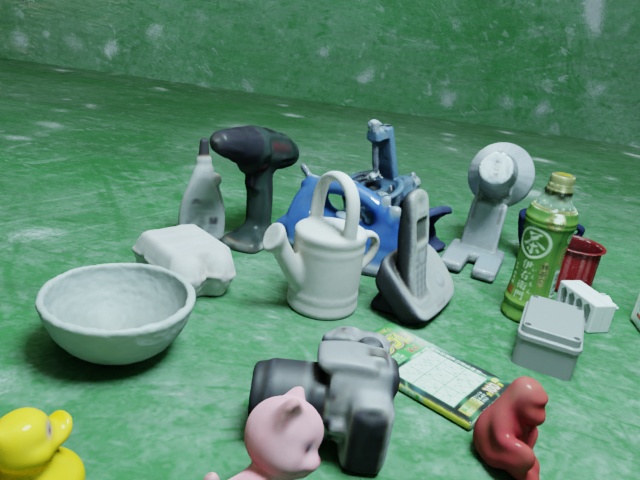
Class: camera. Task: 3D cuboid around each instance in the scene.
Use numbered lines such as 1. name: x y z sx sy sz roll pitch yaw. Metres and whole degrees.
1. camera: 0.004 0.139 0.564 0.137 0.101 0.143 7 22 -1

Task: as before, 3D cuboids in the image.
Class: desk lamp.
1. desk lamp: 0.304 -0.062 1.017 0.117 0.213 0.204 15 23 19

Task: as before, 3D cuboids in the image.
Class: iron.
1. iron: 0.056 -0.034 0.960 0.257 0.141 0.119 19 24 25

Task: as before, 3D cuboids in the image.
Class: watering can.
1. watering can: 0.008 0.004 0.777 0.100 0.194 0.173 22 26 32

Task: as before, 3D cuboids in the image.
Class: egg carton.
1. egg carton: -0.192 0.030 0.813 0.107 0.069 0.149 -13 29 -41

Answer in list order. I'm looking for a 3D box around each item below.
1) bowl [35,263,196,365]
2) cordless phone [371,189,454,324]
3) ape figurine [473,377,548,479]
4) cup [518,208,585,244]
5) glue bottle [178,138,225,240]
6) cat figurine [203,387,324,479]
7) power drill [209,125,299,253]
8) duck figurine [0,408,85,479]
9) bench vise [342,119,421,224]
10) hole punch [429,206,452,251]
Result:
1. bowl: -0.225 0.091 0.642 0.167 0.075 0.167 7 22 -2
2. cordless phone: 0.145 0.013 0.812 0.094 0.185 0.148 18 24 25
3. ape figurine: 0.190 0.174 0.549 0.075 0.092 0.078 26 28 38
4. cup: 0.419 0.000 1.061 0.117 0.095 0.092 14 22 15
5. glue bottle: -0.195 -0.085 0.958 0.078 0.173 0.037 2 22 -14
6. cat figurine: -0.044 0.171 0.442 0.067 0.118 0.128 23 26 33
7. power drill: -0.111 -0.091 0.955 0.075 0.208 0.230 16 23 20
8. duck figurine: -0.227 0.169 0.428 0.077 0.086 0.105 19 24 26
9. bench vise: 0.117 -0.128 1.109 0.121 0.220 0.208 17 24 23
10. hole punch: 0.175 -0.029 1.057 0.100 0.091 0.109 26 28 38
